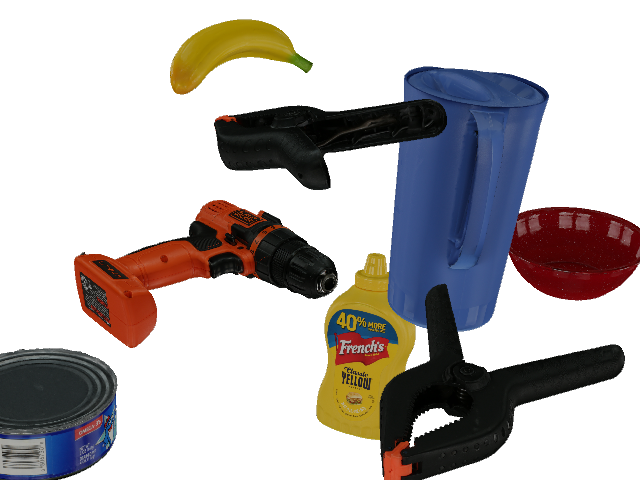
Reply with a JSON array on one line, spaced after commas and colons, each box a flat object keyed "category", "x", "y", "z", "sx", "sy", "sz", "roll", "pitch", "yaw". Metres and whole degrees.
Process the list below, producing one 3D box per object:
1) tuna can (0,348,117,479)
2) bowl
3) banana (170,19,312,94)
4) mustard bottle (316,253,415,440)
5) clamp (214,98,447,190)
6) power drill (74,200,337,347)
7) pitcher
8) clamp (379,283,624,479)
[{"category": "tuna can", "x": -0.151, "y": 0.092, "z": 0.567, "sx": 0.086, "sy": 0.034, "sz": 0.086, "roll": 3, "pitch": 22, "yaw": -1}, {"category": "bowl", "x": 0.276, "y": 0.020, "z": 1.169, "sx": 0.162, "sy": 0.055, "sz": 0.162, "roll": -1, "pitch": 27, "yaw": 0}, {"category": "banana", "x": -0.086, "y": -0.184, "z": 1.040, "sx": 0.070, "sy": 0.037, "sz": 0.197, "roll": 43, "pitch": 38, "yaw": 21}, {"category": "mustard bottle", "x": 0.050, "y": 0.108, "z": 1.116, "sx": 0.096, "sy": 0.192, "sz": 0.058, "roll": 11, "pitch": 14, "yaw": 25}, {"category": "clamp", "x": -0.017, "y": -0.063, "z": 0.692, "sx": 0.172, "sy": 0.039, "sz": 0.120, "roll": 1, "pitch": 17, "yaw": 40}, {"category": "power drill", "x": -0.102, "y": 0.029, "z": 0.924, "sx": 0.187, "sy": 0.057, "sz": 0.185, "roll": -20, "pitch": 28, "yaw": -33}, {"category": "pitcher", "x": 0.131, "y": -0.035, "z": 1.015, "sx": 0.145, "sy": 0.243, "sz": 0.148, "roll": 24, "pitch": 29, "yaw": 36}, {"category": "clamp", "x": 0.099, "y": 0.102, "z": 0.775, "sx": 0.165, "sy": 0.036, "sz": 0.209, "roll": 24, "pitch": 40, "yaw": 36}]
